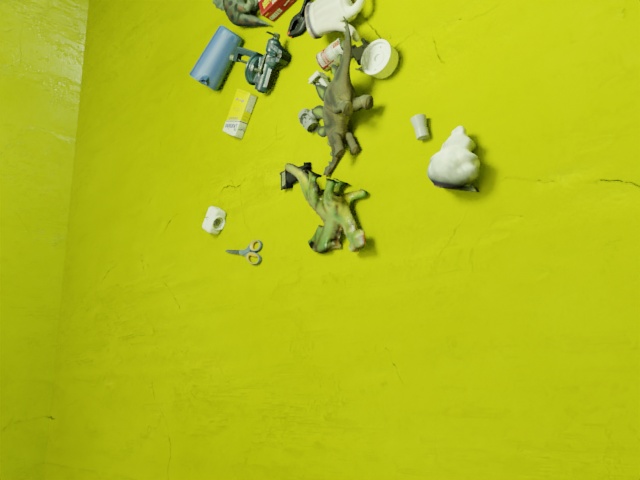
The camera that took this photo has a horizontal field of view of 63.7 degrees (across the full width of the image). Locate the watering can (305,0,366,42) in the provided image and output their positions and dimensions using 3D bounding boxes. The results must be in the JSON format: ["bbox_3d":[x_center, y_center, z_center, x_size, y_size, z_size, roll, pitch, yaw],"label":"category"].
[{"bbox_3d":[0.049,-0.714,1.643,0.222,0.102,0.356,-17,49,32],"label":"watering can"}]

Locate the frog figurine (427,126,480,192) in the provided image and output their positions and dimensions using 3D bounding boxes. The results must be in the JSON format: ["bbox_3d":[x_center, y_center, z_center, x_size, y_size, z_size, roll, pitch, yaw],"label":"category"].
[{"bbox_3d":[0.335,-0.204,1.274,0.138,0.123,0.158,20,106,63],"label":"frog figurine"}]

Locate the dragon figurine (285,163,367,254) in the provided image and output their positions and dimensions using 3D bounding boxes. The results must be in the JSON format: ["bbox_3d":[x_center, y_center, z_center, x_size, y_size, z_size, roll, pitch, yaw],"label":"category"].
[{"bbox_3d":[0.005,-0.079,1.562,0.414,0.122,0.241,26,106,44],"label":"dragon figurine"}]
